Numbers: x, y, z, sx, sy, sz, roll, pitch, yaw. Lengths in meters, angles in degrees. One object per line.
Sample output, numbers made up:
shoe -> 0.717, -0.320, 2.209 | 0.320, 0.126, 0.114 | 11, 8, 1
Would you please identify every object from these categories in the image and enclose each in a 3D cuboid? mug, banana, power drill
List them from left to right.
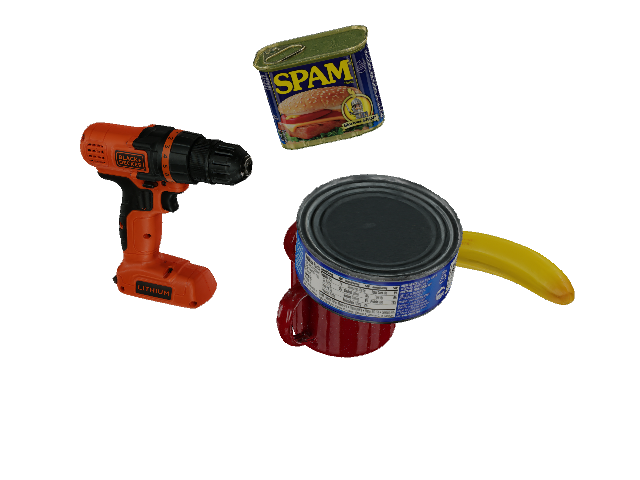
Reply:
power drill -> -0.150, -0.026, 1.082 | 0.185, 0.188, 0.057 | 11, 30, 22
mug -> 0.011, 0.039, 0.798 | 0.093, 0.081, 0.117 | 26, 42, 30
banana -> 0.170, 0.024, 1.057 | 0.198, 0.037, 0.069 | 14, 41, 35

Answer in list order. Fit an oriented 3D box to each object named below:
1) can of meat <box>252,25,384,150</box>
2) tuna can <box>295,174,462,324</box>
can of meat -> 0.001, -0.134, 0.945 | 0.102, 0.084, 0.057 | -11, 29, 11
tuna can -> 0.029, 0.004, 0.557 | 0.086, 0.034, 0.086 | 3, 39, -2
